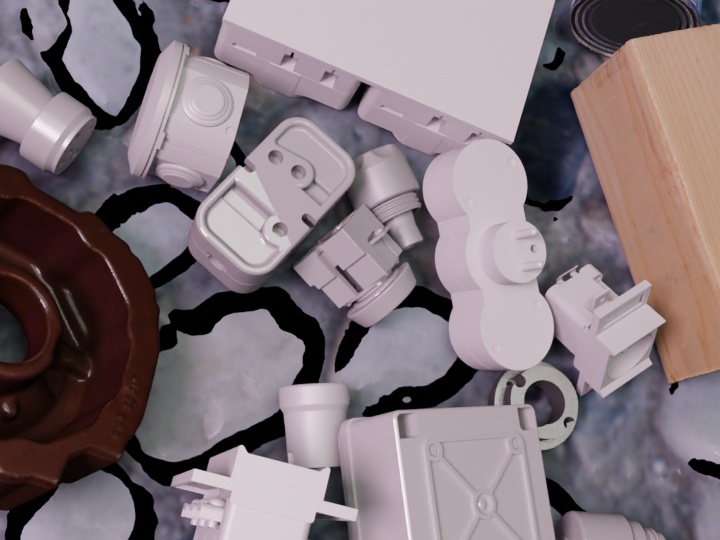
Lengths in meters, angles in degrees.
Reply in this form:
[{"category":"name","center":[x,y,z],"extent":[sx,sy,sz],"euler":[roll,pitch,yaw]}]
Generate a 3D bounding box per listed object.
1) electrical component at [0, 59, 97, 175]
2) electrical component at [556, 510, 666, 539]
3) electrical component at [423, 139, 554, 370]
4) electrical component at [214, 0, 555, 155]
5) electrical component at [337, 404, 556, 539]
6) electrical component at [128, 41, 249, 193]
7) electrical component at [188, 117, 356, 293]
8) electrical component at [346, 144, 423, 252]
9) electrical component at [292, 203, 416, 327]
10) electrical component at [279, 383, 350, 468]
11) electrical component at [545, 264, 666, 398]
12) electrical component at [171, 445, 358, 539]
[{"category":"electrical component","center":[-0.185,-0.086,0.612],"extent":[0.055,0.045,0.045],"euler":[35,69,-4]},{"category":"electrical component","center":[0.153,0.165,0.639],"extent":[0.078,0.040,0.040],"euler":[7,73,-14]},{"category":"electrical component","center":[0.084,-0.009,0.635],"extent":[0.052,0.074,0.138],"euler":[-10,90,-26]},{"category":"electrical component","center":[0.015,-0.150,0.676],"extent":[0.186,0.060,0.105],"euler":[22,71,-9]},{"category":"electrical component","center":[0.050,0.132,0.593],"extent":[0.109,0.056,0.108],"euler":[3,73,-37]},{"category":"electrical component","center":[-0.100,-0.086,0.618],"extent":[0.051,0.080,0.080],"euler":[18,71,-16]},{"category":"electrical component","center":[-0.053,-0.035,0.627],"extent":[0.054,0.059,0.095],"euler":[42,69,-1]},{"category":"electrical component","center":[0.017,-0.042,0.657],"extent":[0.043,0.043,0.062],"euler":[-24,84,-20]},{"category":"electrical component","center":[0.000,0.000,0.635],"extent":[0.055,0.066,0.048],"euler":[48,34,-8]},{"category":"electrical component","center":[-0.025,0.089,0.612],"extent":[0.040,0.040,0.046],"euler":[-1,80,-16]},{"category":"electrical component","center":[0.145,0.034,0.655],"extent":[0.042,0.081,0.064],"euler":[-30,56,-22]},{"category":"electrical component","center":[-0.056,0.129,0.548],"extent":[0.079,0.121,0.063],"euler":[16,74,-10]}]
